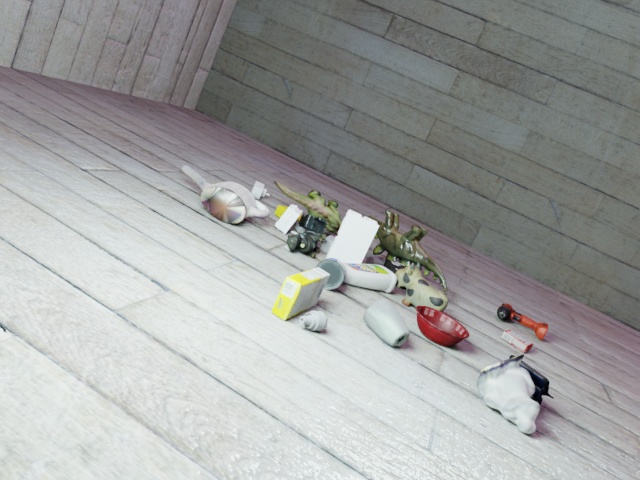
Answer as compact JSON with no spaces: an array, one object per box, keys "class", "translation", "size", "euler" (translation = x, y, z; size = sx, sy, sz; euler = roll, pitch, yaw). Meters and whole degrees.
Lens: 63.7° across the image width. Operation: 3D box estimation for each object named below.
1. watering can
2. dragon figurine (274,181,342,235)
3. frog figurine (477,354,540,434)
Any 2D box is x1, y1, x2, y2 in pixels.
[{"class":"watering can","translation":[-0.329,-0.149,1.683],"size":[0.348,0.103,0.227],"euler":[26,14,0]},{"class":"dragon figurine","translation":[0.006,-0.099,1.976],"size":[0.408,0.121,0.246],"euler":[27,9,-16]},{"class":"frog figurine","translation":[0.439,0.359,1.176],"size":[0.138,0.162,0.120],"euler":[-2,-27,-37]}]
